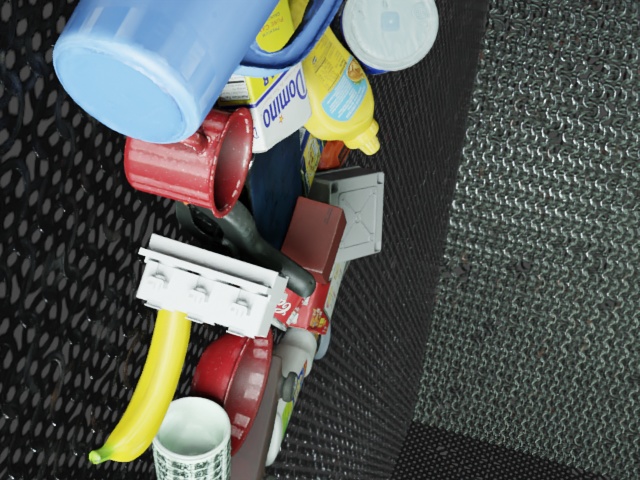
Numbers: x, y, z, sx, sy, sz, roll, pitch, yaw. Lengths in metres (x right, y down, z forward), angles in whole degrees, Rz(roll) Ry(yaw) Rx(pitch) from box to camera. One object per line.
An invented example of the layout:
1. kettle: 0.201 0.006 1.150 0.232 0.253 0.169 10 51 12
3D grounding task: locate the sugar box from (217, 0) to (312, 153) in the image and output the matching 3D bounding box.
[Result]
1. sugar box: -0.059 -0.173 0.924 0.093 0.048 0.176 -43 124 -51

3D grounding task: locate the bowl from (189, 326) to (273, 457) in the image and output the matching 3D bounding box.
1. bowl: -0.107 0.166 1.223 0.162 0.055 0.162 15 90 -78

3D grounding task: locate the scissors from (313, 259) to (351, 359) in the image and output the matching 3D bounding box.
1. scissors: 0.016 0.100 1.575 0.202 0.016 0.096 -55 -143 43

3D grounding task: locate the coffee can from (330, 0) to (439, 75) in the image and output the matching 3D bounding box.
1. coffee can: 0.068 -0.238 1.192 0.140 0.102 0.103 -131 -126 -81

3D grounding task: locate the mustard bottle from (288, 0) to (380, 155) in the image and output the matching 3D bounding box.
1. mustard bottle: 0.004 -0.162 1.106 0.191 0.058 0.096 50 50 -28

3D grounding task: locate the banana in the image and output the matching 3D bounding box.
1. banana: -0.156 0.128 1.005 0.069 0.037 0.197 79 28 -63

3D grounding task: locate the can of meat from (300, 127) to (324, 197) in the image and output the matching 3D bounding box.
1. can of meat: -0.033 -0.099 1.251 0.102 0.057 0.084 82 23 -62

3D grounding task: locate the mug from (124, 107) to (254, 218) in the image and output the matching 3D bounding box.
1. mug: -0.111 -0.074 0.868 0.117 0.081 0.093 37 68 -77

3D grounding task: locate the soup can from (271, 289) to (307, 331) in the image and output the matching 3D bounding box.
1. soup can: -0.040 0.044 1.220 0.102 0.068 0.068 -57 164 -9

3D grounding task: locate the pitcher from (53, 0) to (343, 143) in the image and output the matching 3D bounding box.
1. pitcher: -0.078 -0.184 0.758 0.145 0.149 0.242 83 28 -59

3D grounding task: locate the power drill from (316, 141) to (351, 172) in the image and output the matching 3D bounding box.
1. power drill: 0.013 -0.188 1.356 0.184 0.057 0.188 -58 156 -44

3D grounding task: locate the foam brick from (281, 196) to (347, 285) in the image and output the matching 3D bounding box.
1. foam brick: -0.008 0.001 1.147 0.051 0.053 0.078 72 36 -72

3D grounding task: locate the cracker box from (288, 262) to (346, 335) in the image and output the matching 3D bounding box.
1. cracker box: -0.008 0.017 1.462 0.164 0.072 0.213 37 67 -78

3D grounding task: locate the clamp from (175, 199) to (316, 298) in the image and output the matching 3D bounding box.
1. clamp: -0.091 0.001 1.026 0.171 0.120 0.039 50 47 -31

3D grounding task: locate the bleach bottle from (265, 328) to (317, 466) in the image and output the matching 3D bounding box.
1. bleach bottle: -0.053 0.194 1.487 0.250 0.068 0.103 -63 163 -53
